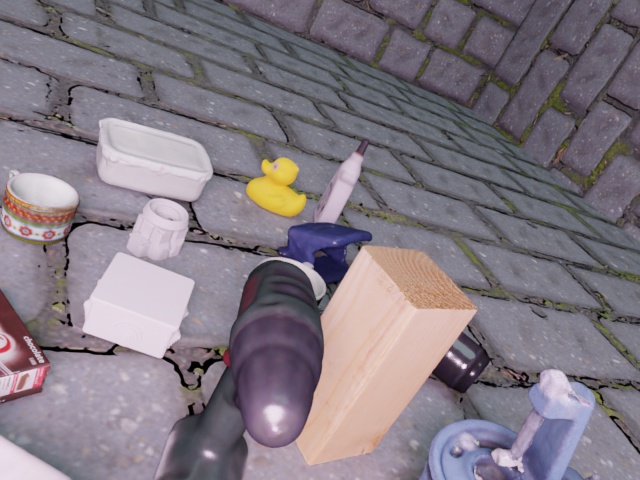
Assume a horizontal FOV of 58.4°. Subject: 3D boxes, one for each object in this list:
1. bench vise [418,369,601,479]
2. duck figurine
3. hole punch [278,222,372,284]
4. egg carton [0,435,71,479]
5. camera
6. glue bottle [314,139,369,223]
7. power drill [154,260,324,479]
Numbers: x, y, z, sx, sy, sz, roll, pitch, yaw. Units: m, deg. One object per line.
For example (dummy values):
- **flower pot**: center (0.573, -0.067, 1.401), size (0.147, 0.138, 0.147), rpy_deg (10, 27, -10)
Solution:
- **bench vise**: center (0.194, 0.203, 0.538), size (0.208, 0.219, 0.121), rpy_deg (6, 33, -39)
- **duck figurine**: center (-0.065, -0.097, 0.979), size (0.104, 0.086, 0.077), rpy_deg (29, 26, 0)
- **hole punch**: center (0.008, 0.003, 0.864), size (0.101, 0.091, 0.109), rpy_deg (42, 28, 25)
- **egg carton**: center (-0.224, 0.171, 0.347), size (0.150, 0.069, 0.107), rpy_deg (30, 26, 2)
- **camera**: center (0.153, 0.136, 0.758), size (0.136, 0.100, 0.143), rpy_deg (39, 27, 20)
- **glue bottle**: center (0.041, -0.098, 0.987), size (0.037, 0.173, 0.078), rpy_deg (23, 26, -12)
- **power drill**: center (-0.058, 0.122, 0.445), size (0.076, 0.208, 0.229), rpy_deg (23, 26, -11)
